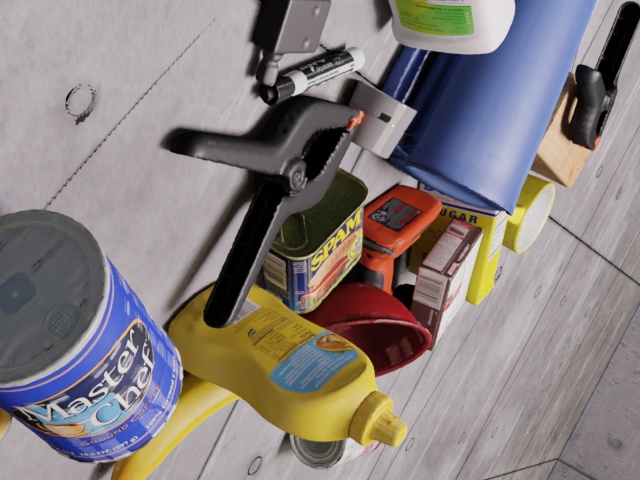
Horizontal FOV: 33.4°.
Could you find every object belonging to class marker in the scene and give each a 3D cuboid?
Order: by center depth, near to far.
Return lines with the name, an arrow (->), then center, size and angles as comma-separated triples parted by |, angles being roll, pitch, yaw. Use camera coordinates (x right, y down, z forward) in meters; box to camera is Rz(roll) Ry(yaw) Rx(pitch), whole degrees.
marker -> -0.006, -0.125, 0.808 | 0.120, 0.020, 0.020 | -32, 142, -48

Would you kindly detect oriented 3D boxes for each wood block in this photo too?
wood block -> 0.247, -0.135, 1.206 | 0.090, 0.091, 0.205 | -63, 155, 3

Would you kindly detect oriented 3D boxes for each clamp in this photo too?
clamp -> -0.035, -0.055, 0.800 | 0.209, 0.036, 0.164 | -49, 145, -34
clamp -> 0.294, -0.163, 1.110 | 0.120, 0.039, 0.171 | -49, 158, -18

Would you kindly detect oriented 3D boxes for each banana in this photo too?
banana -> -0.088, 0.135, 0.868 | 0.197, 0.037, 0.069 | -21, 103, -36

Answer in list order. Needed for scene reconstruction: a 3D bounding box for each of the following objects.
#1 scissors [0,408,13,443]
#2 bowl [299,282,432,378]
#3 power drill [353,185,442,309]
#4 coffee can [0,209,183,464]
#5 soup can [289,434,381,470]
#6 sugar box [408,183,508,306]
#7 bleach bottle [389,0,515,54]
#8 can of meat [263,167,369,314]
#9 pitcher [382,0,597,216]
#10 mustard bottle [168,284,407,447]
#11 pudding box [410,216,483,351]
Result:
scissors -> -0.219, 0.081, 0.612 | 0.096, 0.016, 0.202 | -38, 147, -45
bowl -> 0.017, 0.082, 0.968 | 0.162, 0.162, 0.055 | 56, 21, -63
power drill -> 0.070, 0.041, 1.086 | 0.184, 0.057, 0.188 | -39, 146, -49
coffee can -> -0.149, 0.061, 0.622 | 0.102, 0.103, 0.140 | -54, 155, -17
soup can -> 0.019, 0.206, 1.147 | 0.102, 0.069, 0.068 | 4, 112, -63
sugar box -> 0.149, -0.020, 1.133 | 0.048, 0.093, 0.176 | -45, 150, -36
bleach bottle -> 0.074, -0.238, 0.773 | 0.068, 0.103, 0.250 | -66, 152, -21
can of meat -> -0.006, 0.001, 0.897 | 0.102, 0.057, 0.084 | -46, 154, -30
pitcher -> 0.157, -0.156, 0.982 | 0.243, 0.145, 0.149 | -66, 168, 0
mustard bottle -> -0.017, 0.101, 0.812 | 0.096, 0.192, 0.058 | -32, 142, -48
pudding box -> 0.127, 0.046, 1.101 | 0.089, 0.039, 0.113 | -52, 159, -42
